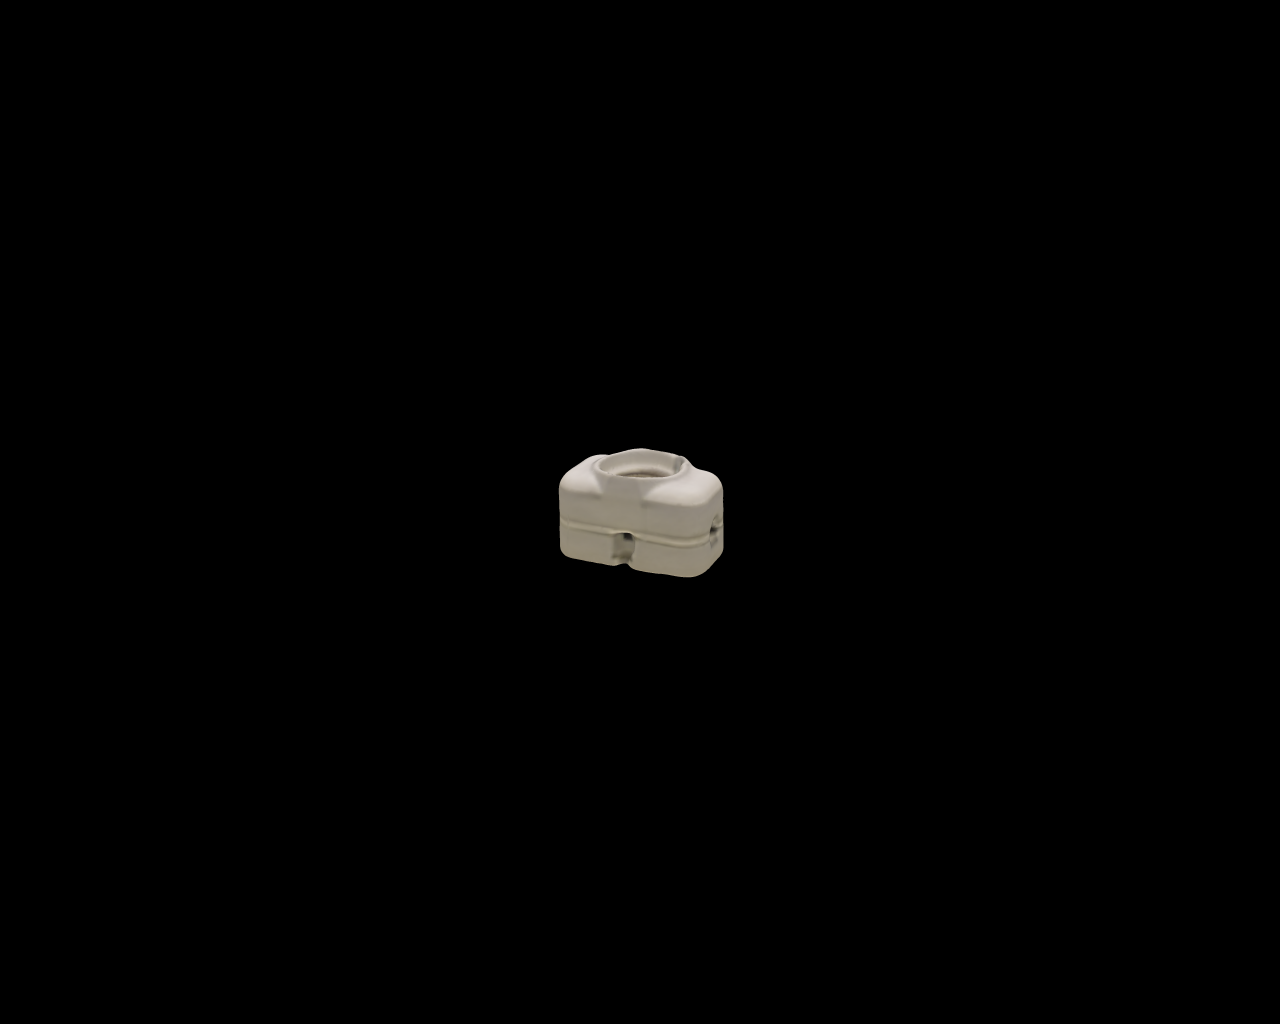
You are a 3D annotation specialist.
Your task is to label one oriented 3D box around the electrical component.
[{"bbox_3d":[0.001,-0.003,0.650,0.095,0.059,0.054,10,24,22],"label":"electrical component"}]
